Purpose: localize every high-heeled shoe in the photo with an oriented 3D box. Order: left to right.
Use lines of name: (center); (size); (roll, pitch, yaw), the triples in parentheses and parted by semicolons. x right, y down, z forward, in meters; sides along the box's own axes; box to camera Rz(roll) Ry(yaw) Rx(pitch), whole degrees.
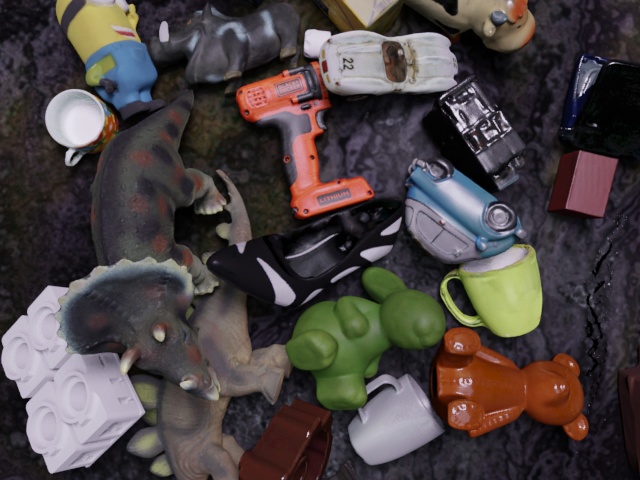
high-heeled shoe: (-0.001, -0.002, 0.613); (0.086, 0.248, 0.145); (50, 115, 30)

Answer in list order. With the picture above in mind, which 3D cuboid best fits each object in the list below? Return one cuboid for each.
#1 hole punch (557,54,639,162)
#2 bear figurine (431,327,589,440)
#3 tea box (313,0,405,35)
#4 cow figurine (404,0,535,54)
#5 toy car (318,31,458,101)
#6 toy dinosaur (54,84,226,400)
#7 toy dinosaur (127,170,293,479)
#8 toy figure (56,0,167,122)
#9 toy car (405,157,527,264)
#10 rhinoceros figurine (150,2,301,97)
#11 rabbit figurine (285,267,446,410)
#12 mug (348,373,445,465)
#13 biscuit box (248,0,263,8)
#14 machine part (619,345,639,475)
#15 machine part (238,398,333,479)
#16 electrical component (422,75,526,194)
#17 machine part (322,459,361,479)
hole punch: (0.373, -0.170, 0.676); (0.142, 0.092, 0.115); (10, 120, -3)
bear figurine: (0.238, 0.180, 0.649); (0.196, 0.131, 0.120); (5, 68, 4)
tea box: (0.022, -0.325, 0.657); (0.068, 0.098, 0.169); (-42, 89, -1)
cow figurine: (0.170, -0.293, 0.644); (0.195, 0.127, 0.085); (33, 94, 2)
toy car: (0.091, -0.210, 0.649); (0.202, 0.056, 0.073); (-11, 92, -28)
toy dinosaur: (-0.184, -0.032, 0.571); (0.131, 0.192, 0.405); (-8, 74, 3)
toy dinosaur: (-0.137, 0.152, 0.661); (0.199, 0.105, 0.471); (17, 82, 3)
toy figure: (-0.262, -0.233, 0.666); (0.089, 0.082, 0.180); (-22, 94, 3)
toy car: (0.160, -0.024, 0.656); (0.162, 0.109, 0.103); (36, 92, 1)
rhinoceros figurine: (-0.115, -0.244, 0.670); (0.190, 0.073, 0.112); (-14, 92, 0)
rabbit figurine: (0.071, 0.108, 0.635); (0.170, 0.159, 0.121); (-20, 109, 24)
mug: (0.084, 0.223, 0.668); (0.107, 0.081, 0.109); (-38, 117, 6)
biscuit box: (-0.084, -0.339, 0.603); (0.059, 0.202, 0.063); (39, 92, -2)
machine part: (0.498, 0.225, 0.672); (0.201, 0.087, 0.201); (-7, 92, -1)
machine part: (-0.042, 0.276, 0.627); (0.056, 0.179, 0.179); (18, 91, 21)
electrical component: (0.187, -0.120, 0.652); (0.058, 0.115, 0.134); (-34, 89, 2)
machine part: (0.015, 0.356, 0.683); (0.139, 0.039, 0.084); (-52, 49, 9)
